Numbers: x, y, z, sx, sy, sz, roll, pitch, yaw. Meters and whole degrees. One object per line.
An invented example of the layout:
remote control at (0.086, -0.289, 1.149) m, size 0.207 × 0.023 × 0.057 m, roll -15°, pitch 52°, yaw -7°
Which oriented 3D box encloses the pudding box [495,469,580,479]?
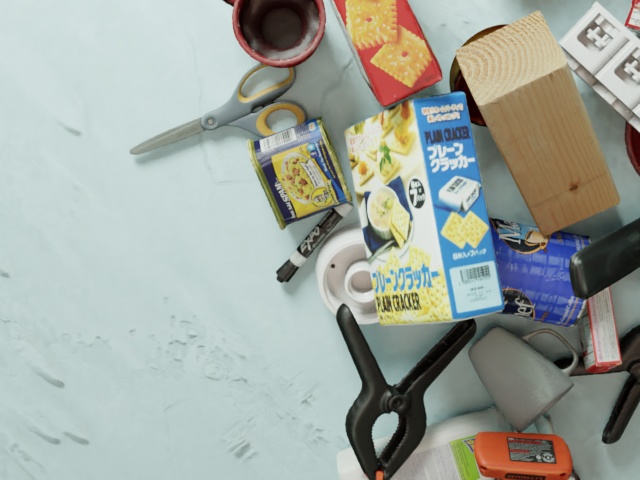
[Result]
pudding box at (0.271, 0.313, 1.261) m, size 0.090 × 0.039 × 0.113 m, roll -27°, pitch 102°, yaw 12°

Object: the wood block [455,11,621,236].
wood block at (0.219, -0.110, 1.059) m, size 0.091 × 0.090 × 0.206 m, roll -25°, pitch 135°, yaw 12°

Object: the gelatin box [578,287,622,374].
gelatin box at (0.302, 0.097, 1.161) m, size 0.030 × 0.073 × 0.089 m, roll -7°, pitch 77°, yaw 3°

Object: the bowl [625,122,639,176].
bowl at (0.408, -0.112, 1.121) m, size 0.162 × 0.055 × 0.162 m, roll 1°, pitch 107°, yaw 2°

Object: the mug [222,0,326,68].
mug at (-0.050, -0.224, 1.082) m, size 0.117 × 0.081 × 0.093 m, roll 25°, pitch 93°, yaw 0°

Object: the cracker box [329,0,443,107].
cracker box at (0.041, -0.248, 1.036) m, size 0.072 × 0.164 × 0.213 m, roll -24°, pitch 105°, yaw 6°

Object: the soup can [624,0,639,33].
soup can at (0.354, -0.253, 1.074) m, size 0.068 × 0.068 × 0.102 m, roll 14°, pitch 106°, yaw -2°

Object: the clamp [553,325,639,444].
clamp at (0.348, 0.140, 1.207) m, size 0.120 × 0.039 × 0.171 m, roll 41°, pitch 101°, yaw -14°

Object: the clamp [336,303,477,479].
clamp at (0.089, 0.170, 1.176) m, size 0.164 × 0.036 × 0.210 m, roll 0°, pitch 103°, yaw -17°

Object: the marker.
marker at (-0.008, 0.001, 1.187) m, size 0.020 × 0.020 × 0.121 m, roll 39°, pitch 104°, yaw -9°

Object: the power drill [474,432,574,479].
power drill at (0.198, 0.296, 1.188) m, size 0.184 × 0.057 × 0.188 m, roll 1°, pitch 127°, yaw -1°

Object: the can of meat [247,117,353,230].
can of meat at (-0.021, -0.072, 1.139) m, size 0.084 × 0.057 × 0.102 m, roll -20°, pitch 120°, yaw 5°

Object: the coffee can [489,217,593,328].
coffee can at (0.209, 0.032, 1.145) m, size 0.140 × 0.103 × 0.103 m, roll 11°, pitch 107°, yaw -2°

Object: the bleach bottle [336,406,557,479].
bleach bottle at (0.151, 0.259, 1.237) m, size 0.251 × 0.068 × 0.102 m, roll -17°, pitch 105°, yaw 5°

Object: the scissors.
scissors at (-0.100, -0.118, 1.156) m, size 0.202 × 0.016 × 0.096 m, roll -35°, pitch 103°, yaw 11°
